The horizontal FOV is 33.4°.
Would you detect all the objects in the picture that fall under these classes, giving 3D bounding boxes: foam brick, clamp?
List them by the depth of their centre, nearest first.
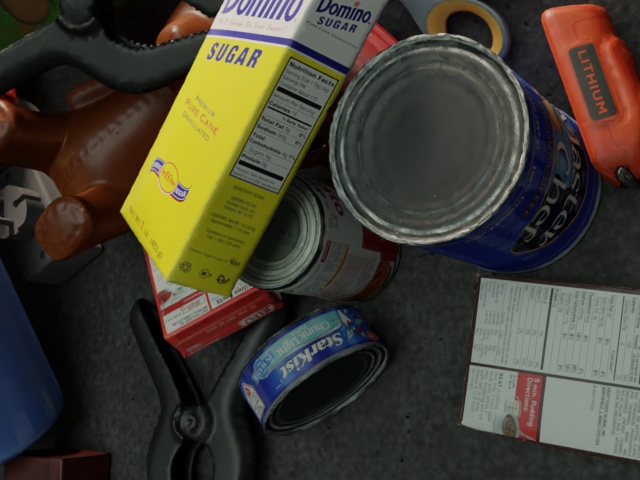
[{"bbox_3d":[-0.142,-0.128,0.619,0.210,0.036,0.165,16,108,3],"label":"clamp"},{"bbox_3d":[-0.083,0.112,0.689,0.120,0.039,0.171,3,78,35],"label":"clamp"},{"bbox_3d":[-0.179,0.183,0.722,0.053,0.051,0.078,-1,83,27],"label":"foam brick"}]

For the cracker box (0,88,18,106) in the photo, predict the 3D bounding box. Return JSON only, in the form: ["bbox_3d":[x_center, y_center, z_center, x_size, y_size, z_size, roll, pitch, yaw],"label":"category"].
[{"bbox_3d":[-0.330,-0.112,0.813,0.214,0.072,0.164,-34,52,20],"label":"cracker box"}]

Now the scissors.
[{"bbox_3d":[0.045,-0.147,0.662,0.202,0.016,0.096,0,109,45],"label":"scissors"}]

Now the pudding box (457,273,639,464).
[{"bbox_3d":[0.136,0.068,0.577,0.114,0.039,0.090,6,85,27],"label":"pudding box"}]

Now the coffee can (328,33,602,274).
[{"bbox_3d":[0.081,-0.039,0.561,0.103,0.140,0.103,-4,81,27],"label":"coffee can"}]

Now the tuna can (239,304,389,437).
[{"bbox_3d":[-0.004,0.076,0.623,0.086,0.086,0.034,-43,64,16],"label":"tuna can"}]

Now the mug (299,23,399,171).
[{"bbox_3d":[0.010,-0.079,0.622,0.117,0.093,0.082,-30,61,-26],"label":"mug"}]

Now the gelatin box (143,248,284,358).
[{"bbox_3d":[-0.068,0.021,0.674,0.073,0.030,0.089,-28,50,9],"label":"gelatin box"}]

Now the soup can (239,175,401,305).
[{"bbox_3d":[-0.004,0.001,0.624,0.069,0.102,0.068,-4,81,28],"label":"soup can"}]

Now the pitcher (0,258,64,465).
[{"bbox_3d":[-0.274,0.033,0.706,0.145,0.149,0.243,-22,108,4],"label":"pitcher"}]

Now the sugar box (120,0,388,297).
[{"bbox_3d":[-0.040,-0.067,0.558,0.176,0.048,0.093,-64,34,13],"label":"sugar box"}]

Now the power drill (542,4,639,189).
[{"bbox_3d":[0.215,-0.119,0.547,0.188,0.057,0.184,-21,74,24],"label":"power drill"}]
